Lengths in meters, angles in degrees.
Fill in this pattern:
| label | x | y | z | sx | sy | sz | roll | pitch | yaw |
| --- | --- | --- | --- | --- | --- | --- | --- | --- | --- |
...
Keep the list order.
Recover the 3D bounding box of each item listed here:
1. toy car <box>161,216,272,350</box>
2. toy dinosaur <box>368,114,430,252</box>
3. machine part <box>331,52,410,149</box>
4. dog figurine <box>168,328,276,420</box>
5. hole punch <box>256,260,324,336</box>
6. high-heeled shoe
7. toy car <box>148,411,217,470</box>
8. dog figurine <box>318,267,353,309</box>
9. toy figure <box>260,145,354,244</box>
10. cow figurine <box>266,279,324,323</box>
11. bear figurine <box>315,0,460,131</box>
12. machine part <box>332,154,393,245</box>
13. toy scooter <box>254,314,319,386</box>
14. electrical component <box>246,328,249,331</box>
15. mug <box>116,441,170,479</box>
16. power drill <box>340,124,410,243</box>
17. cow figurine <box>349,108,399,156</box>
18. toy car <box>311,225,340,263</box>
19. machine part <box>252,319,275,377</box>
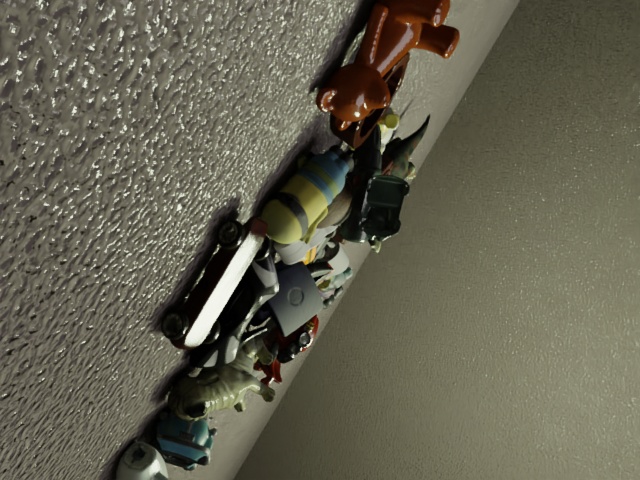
| label | x | y | z | sx | sy | sz | roll | pitch | yaw |
| --- | --- | --- | --- | --- | --- | --- | --- | --- | --- |
| toy car | -0.137 | 0.055 | 0.715 | 0.202 | 0.053 | 0.089 | -60 | 150 | 1 |
| toy dinosaur | 0.184 | -0.174 | 1.475 | 0.404 | 0.131 | 0.192 | -67 | 169 | 12 |
| machine part | 0.082 | -0.241 | 0.897 | 0.179 | 0.056 | 0.179 | -55 | 171 | -13 |
| dog figurine | -0.185 | 0.227 | 0.950 | 0.121 | 0.172 | 0.190 | -37 | 148 | 22 |
| hole punch | -0.062 | 0.104 | 1.017 | 0.142 | 0.092 | 0.115 | -33 | 134 | -27 |
| high-heeled shoe | -0.147 | 0.101 | 0.854 | 0.145 | 0.086 | 0.248 | -18 | 130 | -27 |
| toy car | -0.241 | 0.346 | 0.965 | 0.161 | 0.109 | 0.103 | 123 | -13 | -55 |
| dog figurine | -0.006 | 0.111 | 1.420 | 0.191 | 0.108 | 0.219 | -57 | 167 | 12 |
| toy figure | -0.022 | -0.073 | 0.829 | 0.180 | 0.082 | 0.089 | -49 | 150 | -11 |
| cow figurine | -0.062 | 0.156 | 1.288 | 0.127 | 0.086 | 0.194 | -30 | 148 | -28 |
| bear figurine | 0.089 | -0.239 | 0.742 | 0.196 | 0.132 | 0.120 | -63 | 153 | -4 |
| machine part | 0.083 | -0.102 | 1.250 | 0.201 | 0.087 | 0.200 | -47 | 166 | -43 |
| toy scooter | -0.074 | 0.218 | 1.058 | 0.184 | 0.075 | 0.135 | -42 | -162 | 18 |
| electrical component | -0.169 | 0.225 | 1.107 | 0.102 | 0.045 | 0.078 | -59 | 172 | 5 |
| mug | -0.284 | 0.386 | 0.875 | 0.081 | 0.110 | 0.107 | -42 | 148 | -44 |
| power drill | 0.090 | -0.096 | 0.964 | 0.207 | 0.086 | 0.231 | -131 | -129 | -68 |
| cow figurine | 0.104 | -0.200 | 1.118 | 0.167 | 0.068 | 0.098 | -60 | 176 | 17 |
| toy car | -0.002 | -0.004 | 1.177 | 0.073 | 0.056 | 0.201 | -45 | 171 | -49 |
| machine part | -0.110 | 0.225 | 1.179 | 0.243 | 0.079 | 0.079 | -41 | 176 | 18 |
